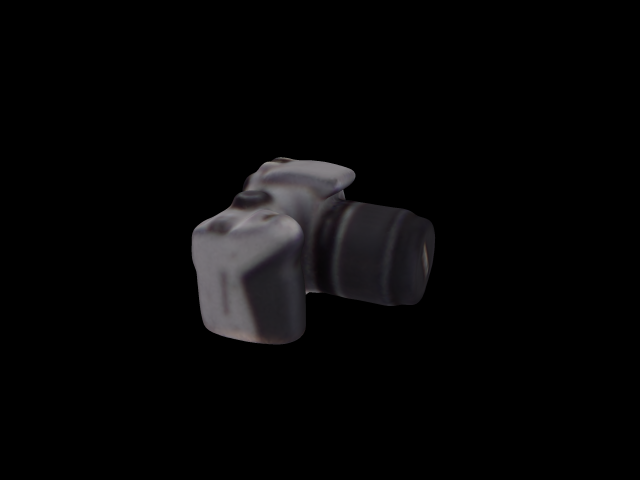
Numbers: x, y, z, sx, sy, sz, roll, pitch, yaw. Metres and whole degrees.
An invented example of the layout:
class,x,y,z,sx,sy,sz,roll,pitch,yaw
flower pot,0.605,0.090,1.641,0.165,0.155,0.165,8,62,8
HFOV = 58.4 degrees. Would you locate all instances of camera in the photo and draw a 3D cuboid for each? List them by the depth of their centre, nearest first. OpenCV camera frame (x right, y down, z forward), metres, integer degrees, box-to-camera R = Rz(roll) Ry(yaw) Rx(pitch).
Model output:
class,x,y,z,sx,sy,sz,roll,pitch,yaw
camera,0.004,0.001,0.400,0.136,0.101,0.143,9,24,23
